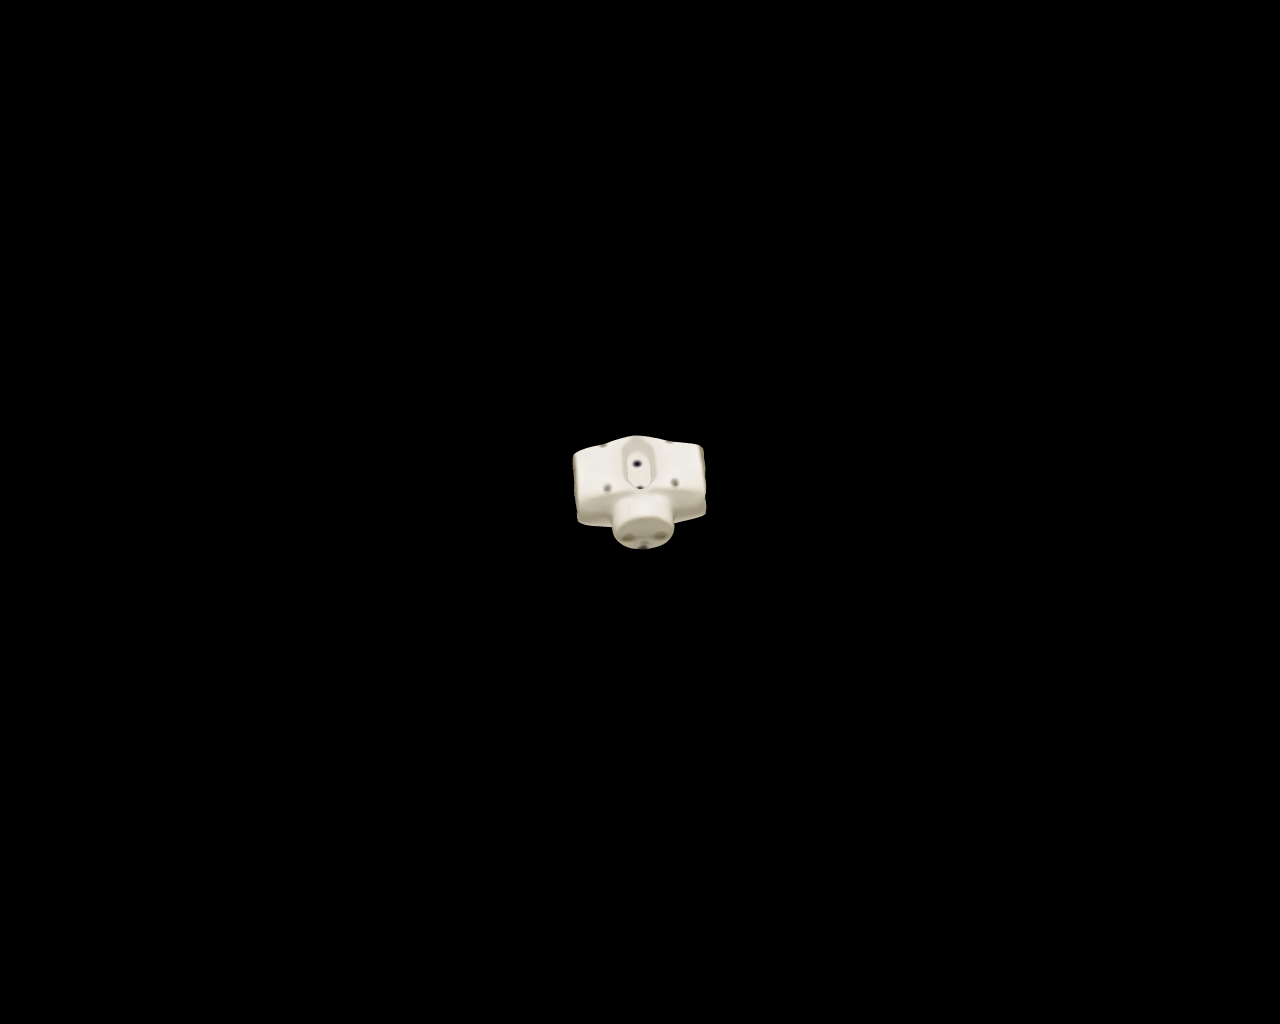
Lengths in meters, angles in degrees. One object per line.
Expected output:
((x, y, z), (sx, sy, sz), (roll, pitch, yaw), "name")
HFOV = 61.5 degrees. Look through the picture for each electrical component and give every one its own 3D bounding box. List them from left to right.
((0.001, -0.003, 0.650), (0.077, 0.079, 0.043), (-3, -34, -2), "electrical component")
